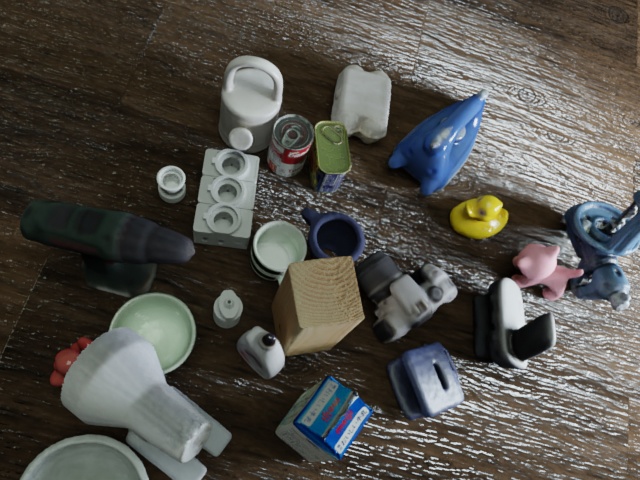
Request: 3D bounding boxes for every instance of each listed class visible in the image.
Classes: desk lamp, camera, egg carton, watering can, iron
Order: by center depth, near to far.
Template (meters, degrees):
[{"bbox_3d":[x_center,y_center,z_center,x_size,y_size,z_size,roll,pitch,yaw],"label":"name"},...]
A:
[{"bbox_3d":[-0.212,0.222,0.741,0.203,0.213,0.118,36,66,3],"label":"desk lamp"},{"bbox_3d":[0.132,0.075,0.935,0.143,0.100,0.136,-33,79,-21],"label":"camera"},{"bbox_3d":[-0.112,-0.226,0.947,0.101,0.194,0.173,-8,71,-15],"label":"watering can"},{"bbox_3d":[0.244,-0.206,1.046,0.118,0.141,0.259,41,67,5],"label":"iron"},{"bbox_3d":[0.077,-0.255,1.067,0.107,0.069,0.150,10,67,-8],"label":"egg carton"}]

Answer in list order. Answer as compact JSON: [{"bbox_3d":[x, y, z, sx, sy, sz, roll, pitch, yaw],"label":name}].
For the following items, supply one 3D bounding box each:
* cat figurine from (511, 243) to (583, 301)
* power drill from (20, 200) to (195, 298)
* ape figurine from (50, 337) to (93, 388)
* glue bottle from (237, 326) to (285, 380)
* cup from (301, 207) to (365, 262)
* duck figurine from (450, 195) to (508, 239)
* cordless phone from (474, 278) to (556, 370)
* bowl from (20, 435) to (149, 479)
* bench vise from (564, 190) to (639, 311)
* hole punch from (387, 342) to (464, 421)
[{"bbox_3d":[0.389,0.047,0.993,0.128,0.117,0.067,17,67,-5],"label":"cat figurine"},{"bbox_3d":[-0.287,0.015,0.808,0.230,0.208,0.075,15,67,-6],"label":"power drill"},{"bbox_3d":[-0.342,0.174,0.798,0.078,0.092,0.076,-36,80,-22],"label":"ape figurine"},{"bbox_3d":[-0.081,0.155,0.818,0.078,0.173,0.037,42,67,6],"label":"glue bottle"},{"bbox_3d":[0.009,0.003,0.939,0.117,0.095,0.092,42,67,6],"label":"cup"},{"bbox_3d":[0.295,-0.049,1.027,0.105,0.086,0.077,1,69,-12],"label":"duck figurine"},{"bbox_3d":[0.324,0.124,0.912,0.094,0.185,0.147,4,68,-10],"label":"cordless phone"},{"bbox_3d":[-0.305,0.344,0.750,0.167,0.074,0.167,4,68,-11],"label":"bowl"},{"bbox_3d":[0.518,0.005,0.981,0.122,0.219,0.207,-15,73,-17],"label":"bench vise"},{"bbox_3d":[0.171,0.216,0.894,0.101,0.091,0.108,-16,73,-17],"label":"hole punch"}]
